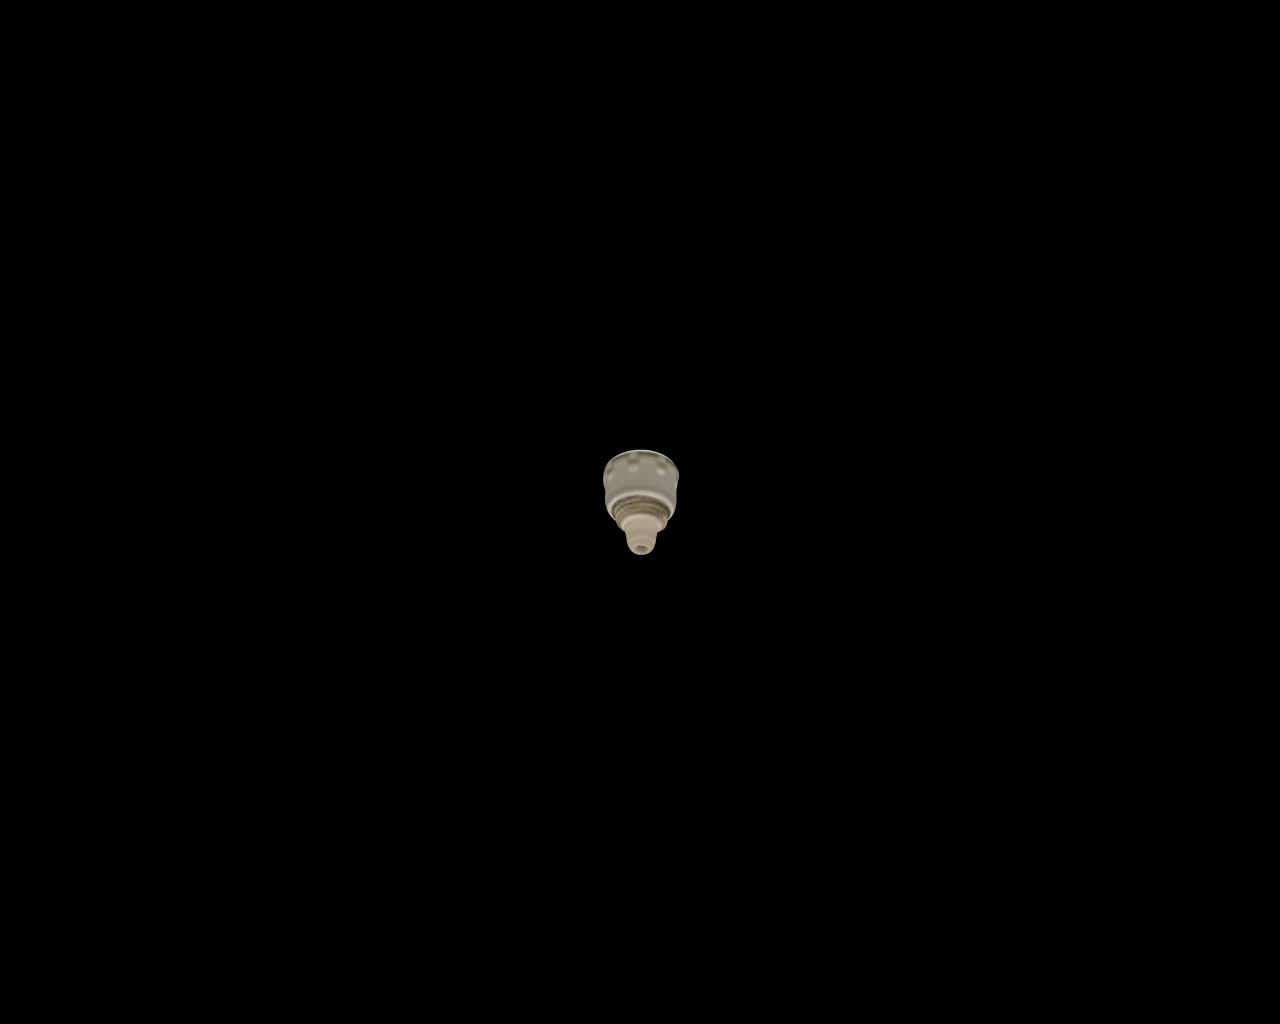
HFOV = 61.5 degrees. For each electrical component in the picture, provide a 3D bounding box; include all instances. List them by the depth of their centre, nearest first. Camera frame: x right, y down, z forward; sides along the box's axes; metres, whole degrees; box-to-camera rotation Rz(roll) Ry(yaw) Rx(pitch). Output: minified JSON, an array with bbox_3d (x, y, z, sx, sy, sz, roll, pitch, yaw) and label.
[{"bbox_3d":[0.001,-0.003,0.650,0.048,0.062,0.048,0,-33,0],"label":"electrical component"}]
